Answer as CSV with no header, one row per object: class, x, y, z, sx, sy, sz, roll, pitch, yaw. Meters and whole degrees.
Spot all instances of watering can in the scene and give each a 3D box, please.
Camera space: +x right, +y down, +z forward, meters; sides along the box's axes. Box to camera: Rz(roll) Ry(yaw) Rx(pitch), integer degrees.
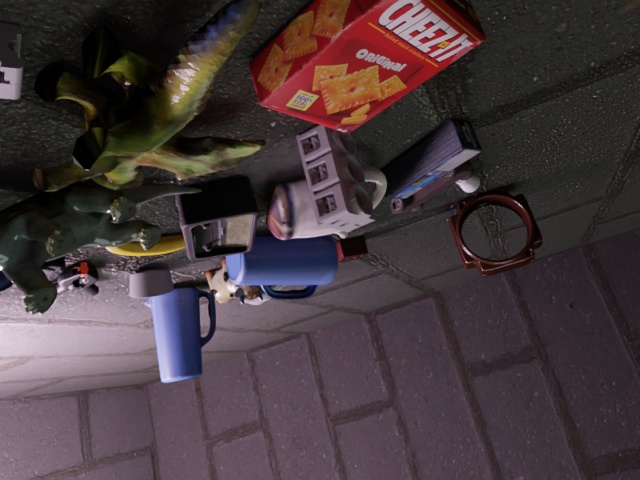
watering can,0.003,-0.050,1.001,0.225,0.105,0.342,-10,162,-14

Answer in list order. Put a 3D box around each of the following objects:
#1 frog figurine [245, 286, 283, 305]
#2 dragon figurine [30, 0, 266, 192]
frog figurine,-0.147,0.123,1.415,0.136,0.125,0.158,-43,142,17
dragon figurine,-0.163,-0.130,0.588,0.407,0.123,0.243,-13,173,30
